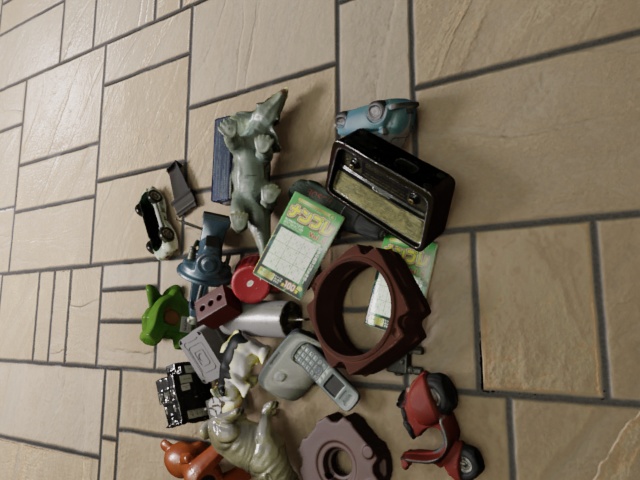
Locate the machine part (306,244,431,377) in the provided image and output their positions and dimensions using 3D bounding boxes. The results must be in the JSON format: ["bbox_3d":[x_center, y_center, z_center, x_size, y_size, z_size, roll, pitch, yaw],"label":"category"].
[{"bbox_3d":[0.080,0.124,0.966,0.201,0.087,0.201,-43,55,28],"label":"machine part"}]

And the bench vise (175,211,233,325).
[{"bbox_3d":[-0.255,0.065,1.176,0.224,0.129,0.240,-134,56,-60],"label":"bench vise"}]

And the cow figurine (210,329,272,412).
[{"bbox_3d":[-0.174,0.270,1.089,0.098,0.068,0.167,29,93,4],"label":"cow figurine"}]

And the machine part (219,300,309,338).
[{"bbox_3d":[-0.126,0.163,1.117,0.243,0.079,0.079,-3,81,33],"label":"machine part"}]

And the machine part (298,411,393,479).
[{"bbox_3d":[0.040,0.408,0.983,0.180,0.056,0.179,-6,79,34],"label":"machine part"}]

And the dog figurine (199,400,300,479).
[{"bbox_3d":[-0.131,0.420,1.017,0.172,0.121,0.190,-13,64,-1],"label":"dog figurine"}]

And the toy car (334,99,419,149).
[{"bbox_3d":[0.108,-0.205,1.014,0.162,0.109,0.102,-7,95,41],"label":"toy car"}]

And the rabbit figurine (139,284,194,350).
[{"bbox_3d":[-0.375,0.181,1.254,0.170,0.121,0.159,-25,65,50],"label":"rabbit figurine"}]

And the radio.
[{"bbox_3d":[0.120,-0.094,0.955,0.230,0.073,0.131,34,140,25],"label":"radio"}]

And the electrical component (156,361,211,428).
[{"bbox_3d":[-0.294,0.334,1.177,0.058,0.114,0.134,-25,69,23],"label":"electrical component"}]

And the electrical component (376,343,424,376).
[{"bbox_3d":[0.143,0.212,0.968,0.094,0.021,0.063,0,83,33],"label":"electrical component"}]

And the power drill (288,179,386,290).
[{"bbox_3d":[-0.002,-0.003,1.065,0.232,0.086,0.207,40,109,31],"label":"power drill"}]

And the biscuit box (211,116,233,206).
[{"bbox_3d":[-0.205,-0.183,1.236,0.063,0.059,0.202,-4,80,34],"label":"biscuit box"}]

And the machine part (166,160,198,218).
[{"bbox_3d":[-0.347,-0.128,1.334,0.084,0.039,0.139,-32,68,31],"label":"machine part"}]

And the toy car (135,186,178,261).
[{"bbox_3d":[-0.411,-0.043,1.352,0.073,0.056,0.202,-39,62,29],"label":"toy car"}]

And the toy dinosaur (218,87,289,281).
[{"bbox_3d":[-0.137,-0.122,1.129,0.131,0.192,0.404,1,89,2],"label":"toy dinosaur"}]

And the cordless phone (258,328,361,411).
[{"bbox_3d":[-0.015,0.274,1.027,0.184,0.088,0.146,43,105,26],"label":"cordless phone"}]

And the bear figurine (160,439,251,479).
[{"bbox_3d":[-0.253,0.470,1.146,0.196,0.132,0.120,1,119,62],"label":"bear figurine"}]

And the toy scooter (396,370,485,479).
[{"bbox_3d":[0.180,0.318,0.898,0.135,0.075,0.184,-29,72,28],"label":"toy scooter"}]
